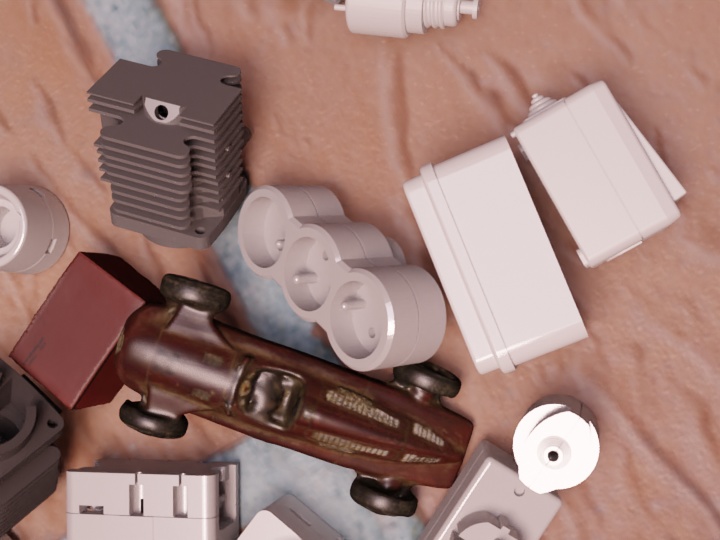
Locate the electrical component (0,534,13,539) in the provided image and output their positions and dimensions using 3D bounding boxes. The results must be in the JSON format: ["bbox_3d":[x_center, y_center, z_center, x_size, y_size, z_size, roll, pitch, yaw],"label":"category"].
[{"bbox_3d":[-0.243,0.211,0.644,0.186,0.060,0.105,41,98,10],"label":"electrical component"}]

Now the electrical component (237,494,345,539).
[{"bbox_3d":[-0.029,0.175,0.599,0.089,0.056,0.050,38,97,10],"label":"electrical component"}]

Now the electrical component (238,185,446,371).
[{"bbox_3d":[0.000,0.000,0.585,0.138,0.074,0.052,42,123,38],"label":"electrical component"}]

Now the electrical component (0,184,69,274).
[{"bbox_3d":[-0.211,-0.025,0.646,0.055,0.047,0.055,0,89,13],"label":"electrical component"}]

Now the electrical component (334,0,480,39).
[{"bbox_3d":[0.027,-0.149,0.598,0.078,0.040,0.040,8,91,12],"label":"electrical component"}]

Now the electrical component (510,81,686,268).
[{"bbox_3d":[0.123,-0.056,0.564,0.061,0.062,0.096,-30,83,11],"label":"electrical component"}]

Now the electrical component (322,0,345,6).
[{"bbox_3d":[-0.027,-0.175,0.611,0.046,0.040,0.040,26,95,7],"label":"electrical component"}]

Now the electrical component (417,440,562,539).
[{"bbox_3d":[0.065,0.144,0.564,0.047,0.075,0.083,32,96,-2],"label":"electrical component"}]

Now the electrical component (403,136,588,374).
[{"bbox_3d":[0.072,-0.006,0.567,0.057,0.078,0.113,-23,85,9],"label":"electrical component"}]

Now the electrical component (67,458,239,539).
[{"bbox_3d":[-0.119,0.142,0.622,0.089,0.050,0.055,-1,89,13],"label":"electrical component"}]

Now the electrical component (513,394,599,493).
[{"bbox_3d":[0.102,0.090,0.558,0.043,0.081,0.043,0,89,13],"label":"electrical component"}]
